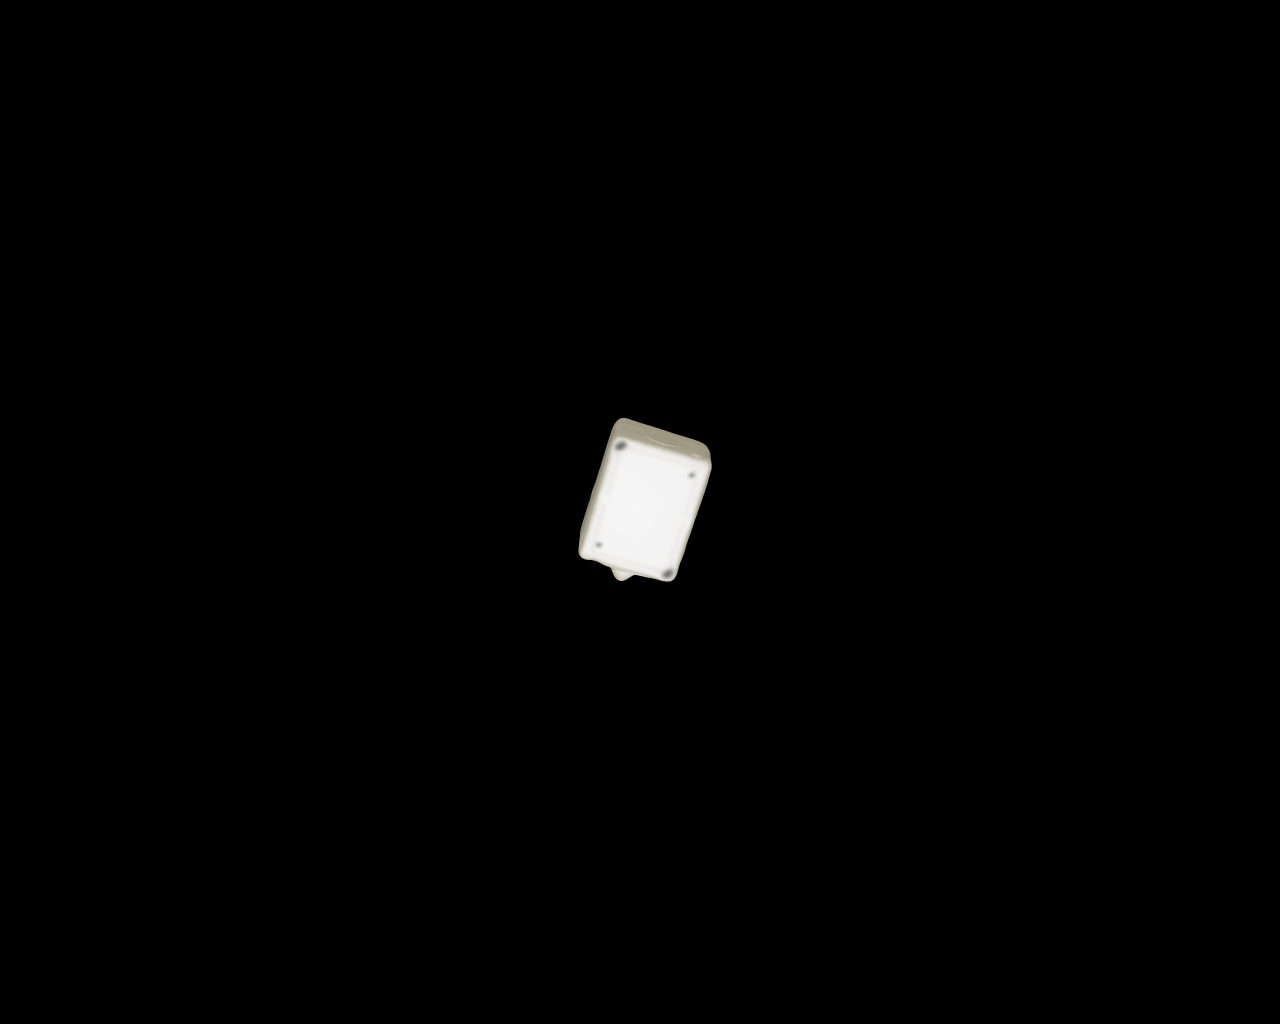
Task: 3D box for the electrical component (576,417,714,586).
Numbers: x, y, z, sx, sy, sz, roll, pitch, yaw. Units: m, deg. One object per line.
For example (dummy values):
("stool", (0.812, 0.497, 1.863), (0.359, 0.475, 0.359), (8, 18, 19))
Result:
("electrical component", (0.001, -0.003, 0.650), (0.062, 0.096, 0.061), (17, 16, -5))
